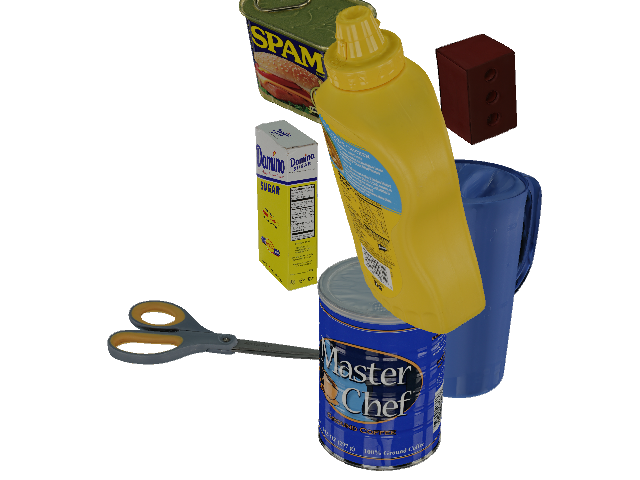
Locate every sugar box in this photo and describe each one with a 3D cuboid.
[{"bbox_3d":[-0.040,-0.041,1.232,0.048,0.176,0.093,-14,27,-22],"label":"sugar box"}]

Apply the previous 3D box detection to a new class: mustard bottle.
[{"bbox_3d":[0.039,-0.042,0.591,0.058,0.191,0.096,-29,40,-13],"label":"mustard bottle"}]

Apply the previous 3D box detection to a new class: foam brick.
[{"bbox_3d":[0.141,-0.137,0.959,0.053,0.078,0.051,-22,36,-17],"label":"foam brick"}]

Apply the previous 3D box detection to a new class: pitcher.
[{"bbox_3d":[0.158,0.040,1.153,0.149,0.243,0.145,4,24,10],"label":"pitcher"}]

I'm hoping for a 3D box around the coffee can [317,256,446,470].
[{"bbox_3d":[0.049,0.096,0.851,0.103,0.140,0.103,0,26,0],"label":"coffee can"}]

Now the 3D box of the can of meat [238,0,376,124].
[{"bbox_3d":[-0.006,-0.139,0.794,0.102,0.084,0.057,28,58,27],"label":"can of meat"}]

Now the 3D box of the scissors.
[{"bbox_3d":[-0.098,0.086,1.003,0.201,0.016,0.096,-2,32,-9],"label":"scissors"}]
